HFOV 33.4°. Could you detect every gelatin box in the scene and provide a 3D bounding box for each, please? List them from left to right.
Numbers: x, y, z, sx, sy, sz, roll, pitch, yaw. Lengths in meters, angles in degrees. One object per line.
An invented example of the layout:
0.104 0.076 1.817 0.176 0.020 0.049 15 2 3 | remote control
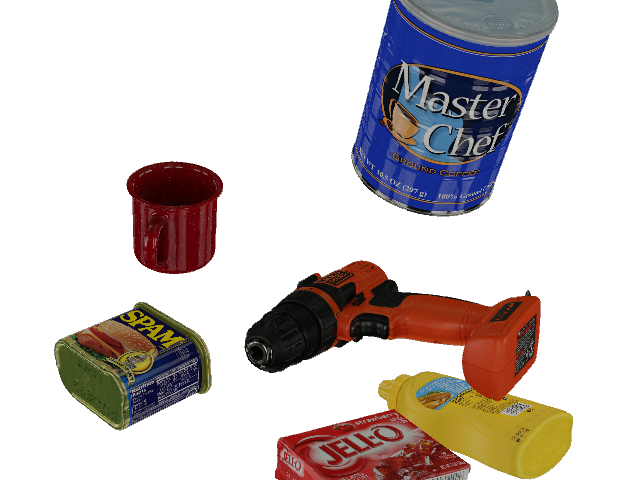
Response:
0.029 0.133 0.617 0.089 0.030 0.073 -7 23 -34 | gelatin box

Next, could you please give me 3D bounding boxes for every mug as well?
-0.146 -0.014 1.042 0.093 0.081 0.117 9 32 7 | mug

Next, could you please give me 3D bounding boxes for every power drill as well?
0.058 0.067 0.800 0.188 0.057 0.184 11 21 27 | power drill

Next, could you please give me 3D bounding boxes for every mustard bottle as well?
0.134 0.166 1.012 0.192 0.058 0.096 14 22 40 | mustard bottle

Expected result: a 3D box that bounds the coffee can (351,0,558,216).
0.084 -0.101 0.697 0.102 0.140 0.103 7 42 -7 | coffee can

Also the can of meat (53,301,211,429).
-0.152 0.100 0.859 0.083 0.057 0.102 -23 34 -39 | can of meat
